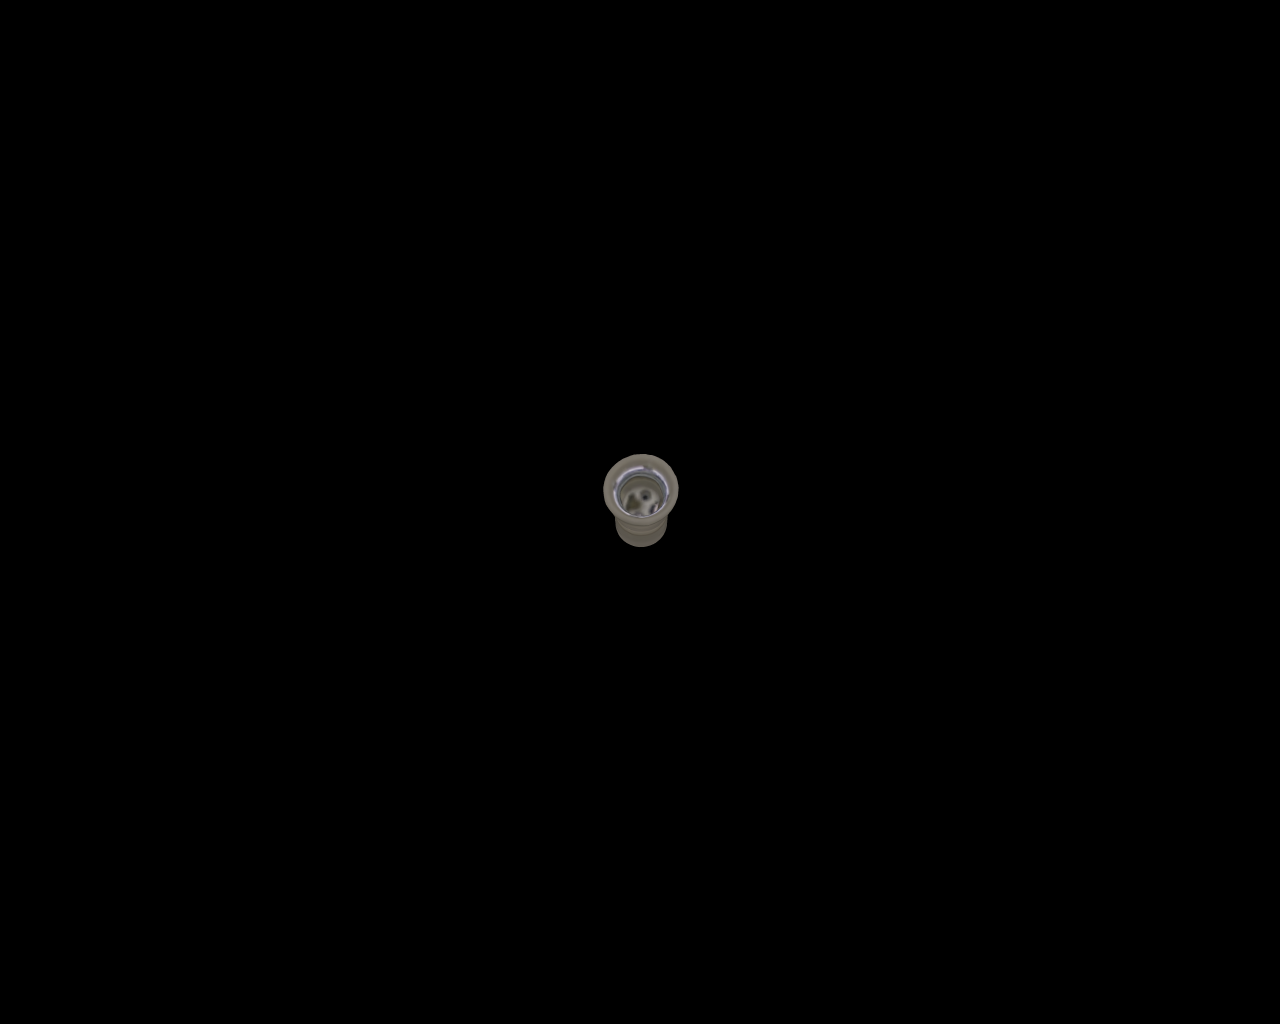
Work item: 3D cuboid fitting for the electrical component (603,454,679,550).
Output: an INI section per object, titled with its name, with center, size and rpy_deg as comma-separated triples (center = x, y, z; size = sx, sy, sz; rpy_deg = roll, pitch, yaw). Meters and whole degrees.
[electrical component]
center = 0.001, -0.003, 0.650
size = 0.044, 0.044, 0.065
rpy_deg = 0, -21, 0
